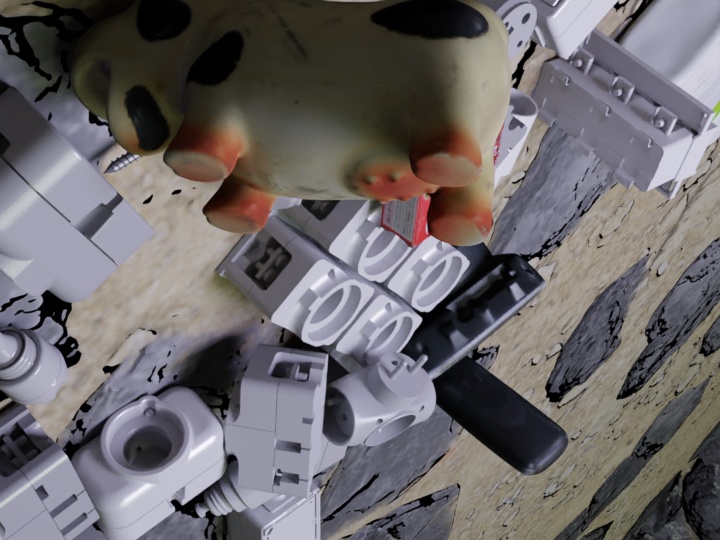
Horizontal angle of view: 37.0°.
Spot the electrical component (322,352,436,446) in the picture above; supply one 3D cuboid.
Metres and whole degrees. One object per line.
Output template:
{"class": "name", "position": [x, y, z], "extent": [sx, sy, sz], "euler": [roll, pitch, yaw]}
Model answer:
{"class": "electrical component", "position": [0.020, 0.084, 0.747], "extent": [0.077, 0.044, 0.079], "euler": [-10, 149, -40]}

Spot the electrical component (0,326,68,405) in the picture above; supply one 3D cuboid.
{"class": "electrical component", "position": [-0.178, 0.045, 0.553], "extent": [0.035, 0.035, 0.061], "euler": [-43, 151, -10]}

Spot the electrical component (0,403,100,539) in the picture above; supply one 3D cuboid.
{"class": "electrical component", "position": [-0.195, 0.127, 0.618], "extent": [0.056, 0.050, 0.089], "euler": [-37, 151, -23]}

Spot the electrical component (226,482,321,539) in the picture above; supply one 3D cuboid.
{"class": "electrical component", "position": [-0.074, 0.201, 0.894], "extent": [0.062, 0.061, 0.096], "euler": [-31, 141, -31]}

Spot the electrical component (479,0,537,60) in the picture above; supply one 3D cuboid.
{"class": "electrical component", "position": [0.070, -0.153, 0.636], "extent": [0.045, 0.055, 0.045], "euler": [-36, 151, -24]}

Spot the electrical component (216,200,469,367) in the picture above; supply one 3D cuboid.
{"class": "electrical component", "position": [0.000, 0.000, 0.729], "extent": [0.105, 0.060, 0.186], "euler": [-50, 153, 4]}

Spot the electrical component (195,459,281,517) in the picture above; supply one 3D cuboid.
{"class": "electrical component", "position": [-0.093, 0.169, 0.840], "extent": [0.078, 0.040, 0.040], "euler": [-30, 153, 2]}

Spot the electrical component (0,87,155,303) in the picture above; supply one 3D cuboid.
{"class": "electrical component", "position": [-0.144, -0.028, 0.483], "extent": [0.059, 0.054, 0.095], "euler": [-45, 153, -7]}

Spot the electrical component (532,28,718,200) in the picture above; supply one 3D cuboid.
{"class": "electrical component", "position": [0.191, -0.114, 0.794], "extent": [0.063, 0.121, 0.078], "euler": [-24, 145, -32]}

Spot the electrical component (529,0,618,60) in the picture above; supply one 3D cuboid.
{"class": "electrical component", "position": [0.121, -0.183, 0.665], "extent": [0.096, 0.062, 0.061], "euler": [-49, 154, 2]}

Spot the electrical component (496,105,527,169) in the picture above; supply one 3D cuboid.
{"class": "electrical component", "position": [0.056, -0.081, 0.709], "extent": [0.089, 0.056, 0.050], "euler": [-50, 154, 4]}

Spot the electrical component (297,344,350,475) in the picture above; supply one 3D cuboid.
{"class": "electrical component", "position": [-0.045, 0.113, 0.809], "extent": [0.061, 0.062, 0.096], "euler": [-24, 144, -41]}

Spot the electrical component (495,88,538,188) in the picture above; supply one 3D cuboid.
{"class": "electrical component", "position": [0.092, -0.087, 0.769], "extent": [0.043, 0.043, 0.081], "euler": [-20, 142, -43]}

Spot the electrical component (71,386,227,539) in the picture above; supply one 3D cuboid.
{"class": "electrical component", "position": [-0.136, 0.123, 0.697], "extent": [0.095, 0.054, 0.059], "euler": [-34, 150, -26]}

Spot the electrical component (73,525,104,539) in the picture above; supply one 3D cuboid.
{"class": "electrical component", "position": [-0.225, 0.242, 0.665], "extent": [0.186, 0.105, 0.060], "euler": [-37, 152, -21]}

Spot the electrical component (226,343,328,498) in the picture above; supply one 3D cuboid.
{"class": "electrical component", "position": [-0.055, 0.099, 0.713], "extent": [0.050, 0.056, 0.089], "euler": [-72, 169, -59]}

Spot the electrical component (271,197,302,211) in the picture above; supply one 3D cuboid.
{"class": "electrical component", "position": [-0.047, -0.076, 0.564], "extent": [0.077, 0.044, 0.079], "euler": [138, -39, -80]}
